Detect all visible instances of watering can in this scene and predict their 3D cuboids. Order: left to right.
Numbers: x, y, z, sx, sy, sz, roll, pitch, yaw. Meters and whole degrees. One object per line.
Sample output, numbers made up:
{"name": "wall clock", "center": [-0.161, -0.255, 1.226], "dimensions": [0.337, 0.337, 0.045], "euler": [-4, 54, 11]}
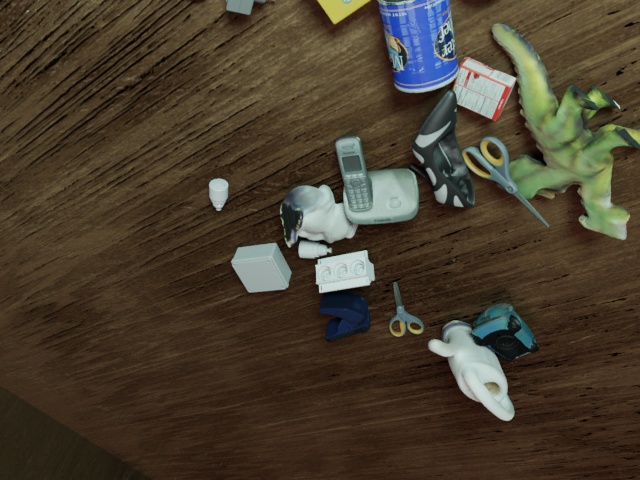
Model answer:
{"name": "watering can", "center": [0.338, 0.271, 1.187], "dimensions": [0.103, 0.229, 0.343], "euler": [-37, 115, 17]}

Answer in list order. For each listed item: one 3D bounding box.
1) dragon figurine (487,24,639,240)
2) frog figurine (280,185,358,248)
{"name": "dragon figurine", "center": [0.383, -0.155, 0.872], "dimensions": [0.410, 0.125, 0.238], "euler": [40, 137, 0]}
{"name": "frog figurine", "center": [0.003, -0.054, 1.072], "dimensions": [0.160, 0.125, 0.134], "euler": [-10, 130, -27]}
